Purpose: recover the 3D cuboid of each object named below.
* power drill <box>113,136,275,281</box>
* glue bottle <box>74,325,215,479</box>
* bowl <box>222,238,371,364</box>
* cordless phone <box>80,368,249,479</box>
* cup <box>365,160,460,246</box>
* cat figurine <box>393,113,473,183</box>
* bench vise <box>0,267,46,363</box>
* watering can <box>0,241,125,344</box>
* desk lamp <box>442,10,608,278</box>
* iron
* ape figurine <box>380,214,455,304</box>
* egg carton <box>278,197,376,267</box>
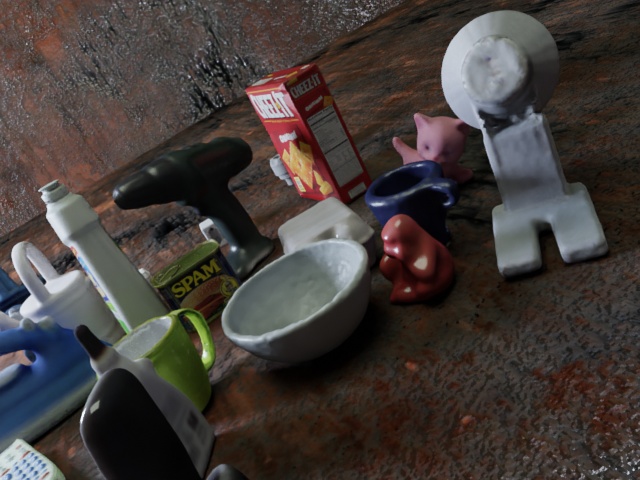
[{"bbox_3d":[-0.162,-0.043,0.838,0.075,0.209,0.230,-7,31,42],"label":"power drill"},{"bbox_3d":[-0.153,0.138,0.488,0.037,0.173,0.078,-21,24,17],"label":"glue bottle"},{"bbox_3d":[-0.013,0.073,0.594,0.167,0.075,0.167,-24,23,11],"label":"bowl"},{"bbox_3d":[-0.093,0.176,0.323,0.094,0.185,0.147,-25,23,9],"label":"cordless phone"},{"bbox_3d":[0.117,-0.029,0.635,0.092,0.095,0.117,-41,26,-28],"label":"cup"},{"bbox_3d":[0.148,-0.120,0.762,0.067,0.118,0.127,-41,26,-27],"label":"cat figurine"},{"bbox_3d":[-0.509,0.084,0.952,0.206,0.220,0.122,-3,34,46],"label":"bench vise"},{"bbox_3d":[-0.385,0.092,0.827,0.173,0.194,0.100,-39,25,-24],"label":"watering can"},{"bbox_3d":[0.193,-0.110,0.562,0.117,0.214,0.203,-19,25,22],"label":"desk lamp"},{"bbox_3d":[-0.391,0.174,0.730,0.258,0.142,0.118,-34,23,-13],"label":"iron"},{"bbox_3d":[0.091,0.016,0.574,0.076,0.092,0.077,-29,23,-2],"label":"ape figurine"},{"bbox_3d":[0.007,0.003,0.728,0.107,0.069,0.150,-31,23,-6],"label":"egg carton"}]
